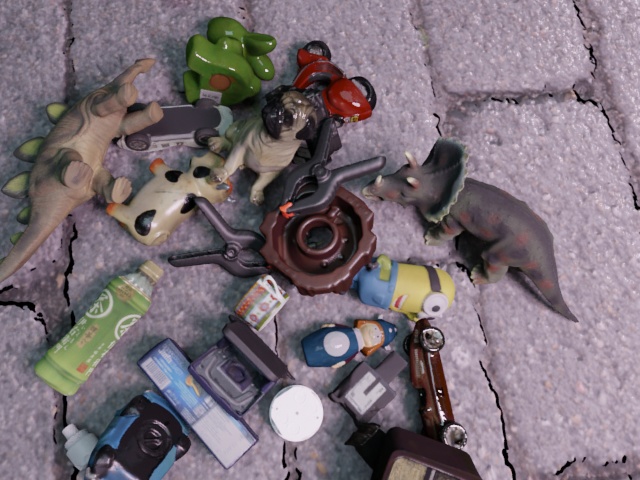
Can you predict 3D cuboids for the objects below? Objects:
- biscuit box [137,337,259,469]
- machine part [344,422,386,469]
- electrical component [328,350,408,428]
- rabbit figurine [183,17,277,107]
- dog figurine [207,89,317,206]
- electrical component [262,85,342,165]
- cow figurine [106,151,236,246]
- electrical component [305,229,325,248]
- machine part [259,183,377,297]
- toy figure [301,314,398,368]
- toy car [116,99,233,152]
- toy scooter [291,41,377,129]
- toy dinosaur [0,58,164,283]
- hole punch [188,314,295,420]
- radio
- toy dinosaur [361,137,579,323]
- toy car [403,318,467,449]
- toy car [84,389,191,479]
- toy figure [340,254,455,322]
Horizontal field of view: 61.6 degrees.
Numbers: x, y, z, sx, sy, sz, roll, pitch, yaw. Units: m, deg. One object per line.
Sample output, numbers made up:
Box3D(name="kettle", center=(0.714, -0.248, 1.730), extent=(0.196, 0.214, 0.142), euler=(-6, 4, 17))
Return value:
Box3D(name="biscuit box", center=(-0.178, 0.235, 0.785), extent=(0.059, 0.062, 0.203), euler=(-41, 79, -14))
Box3D(name="machine part", center=(0.099, 0.311, 0.772), extent=(0.138, 0.039, 0.084), euler=(43, 80, -22))
Box3D(name="electrical component", center=(0.077, 0.219, 0.814), extent=(0.075, 0.047, 0.119), euler=(42, 75, 8))
Box3D(name="rabbit figurine", center=(-0.156, -0.329, 0.937), extent=(0.159, 0.121, 0.170), euler=(3, 58, -7))
Box3D(name="dog figurine", center=(-0.075, -0.172, 0.835), extent=(0.121, 0.190, 0.172), euler=(21, 39, -35))
Box3D(name="electrical component", center=(-0.027, -0.182, 0.885), extent=(0.058, 0.134, 0.115), euler=(-36, 38, -23))
Box3D(name="cow figurine", center=(-0.225, -0.069, 0.865), extent=(0.127, 0.085, 0.195), euler=(37, 72, 14))
Box3D(name="electrical component", center=(-0.039, -0.020, 0.884), extent=(0.078, 0.045, 0.102), euler=(-19, 72, 11))
Box3D(name="machine part", center=(-0.002, -0.002, 0.813), extent=(0.179, 0.056, 0.179), euler=(-3, 67, 7))
Box3D(name="toy figure", center=(0.050, 0.156, 0.829), extent=(0.154, 0.058, 0.064), euler=(-13, 104, -9))
Box3D(name="toy car", center=(-0.249, -0.193, 0.917), extent=(0.202, 0.056, 0.073), euler=(-5, 72, -3))
Box3D(name="toy scooter", center=(0.002, -0.259, 0.944), extent=(0.135, 0.075, 0.184), euler=(-40, 76, -15))
Box3D(name="toy dinosaur", center=(-0.386, -0.107, 0.828), extent=(0.199, 0.105, 0.471), euler=(8, 64, 34))
Box3D(name="hole punch", center=(-0.115, 0.185, 0.780), extent=(0.142, 0.115, 0.092), euler=(40, 92, 9))
Box3D(name="radio", center=(0.120, 0.379, 0.712), extent=(0.131, 0.073, 0.229), euler=(17, 98, 0))
Box3D(name="toy dinosaur", center=(0.268, -0.019, 0.827), extent=(0.405, 0.192, 0.131), euler=(32, 75, 7))
Box3D(name="toy car", center=(0.163, 0.219, 0.798), extent=(0.053, 0.089, 0.202), euler=(-8, 75, -10))
Box3D(name="toy car", center=(-0.259, 0.296, 0.735), extent=(0.109, 0.103, 0.162), euler=(44, 30, -9))
Box3D(name="toy figure", center=(0.123, 0.070, 0.847), extent=(0.180, 0.082, 0.089), euler=(15, 70, 4))
